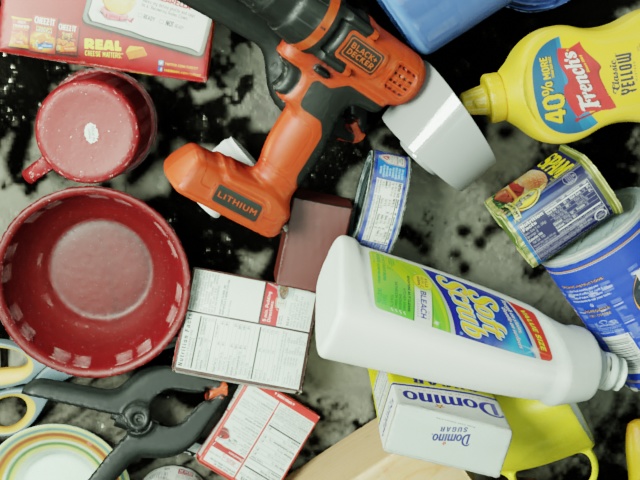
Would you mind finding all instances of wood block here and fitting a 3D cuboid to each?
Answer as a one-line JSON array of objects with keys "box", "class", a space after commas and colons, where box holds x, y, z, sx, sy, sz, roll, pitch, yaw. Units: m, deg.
[{"box": [0.030, 0.235, 0.927, 0.206, 0.091, 0.090, -34, 102, 4], "class": "wood block"}]

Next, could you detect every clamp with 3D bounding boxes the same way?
[{"box": [-0.159, 0.165, 0.908, 0.171, 0.039, 0.120, -9, 89, -12], "class": "clamp"}, {"box": [-0.024, -0.161, 0.840, 0.164, 0.036, 0.210, -34, 119, -24], "class": "clamp"}]

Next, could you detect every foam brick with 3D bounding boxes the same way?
[{"box": [-0.006, 0.001, 0.896, 0.051, 0.053, 0.078, 11, 101, -6], "class": "foam brick"}]

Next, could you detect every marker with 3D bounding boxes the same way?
[{"box": [-0.128, 0.176, 0.943, 0.121, 0.020, 0.020, 23, 99, -7], "class": "marker"}]

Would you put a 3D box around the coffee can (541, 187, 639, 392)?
[{"box": [0.262, 0.041, 0.892, 0.103, 0.103, 0.140, -35, 101, 4], "class": "coffee can"}]

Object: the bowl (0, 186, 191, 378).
[{"box": [-0.187, 0.031, 0.892, 0.162, 0.055, 0.162, -1, 102, -3], "class": "bowl"}]

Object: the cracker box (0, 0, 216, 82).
[{"box": [-0.154, -0.240, 0.831, 0.164, 0.072, 0.214, 7, 100, -6], "class": "cracker box"}]

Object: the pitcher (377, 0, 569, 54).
[{"box": [0.152, -0.247, 0.824, 0.243, 0.145, 0.149, -35, 89, 8], "class": "pitcher"}]

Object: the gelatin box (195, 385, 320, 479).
[{"box": [-0.054, 0.172, 0.931, 0.073, 0.030, 0.089, 33, 82, -9], "class": "gelatin box"}]

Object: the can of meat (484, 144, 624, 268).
[{"box": [0.189, -0.028, 0.876, 0.084, 0.102, 0.057, -35, 101, 7], "class": "can of meat"}]

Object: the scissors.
[{"box": [-0.217, 0.126, 0.931, 0.201, 0.016, 0.096, 2, 103, -3], "class": "scissors"}]

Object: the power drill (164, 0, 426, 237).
[{"box": [-0.035, -0.105, 0.799, 0.184, 0.057, 0.188, 29, 109, -31], "class": "power drill"}]

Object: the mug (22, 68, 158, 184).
[{"box": [-0.190, -0.084, 0.855, 0.117, 0.081, 0.093, -33, 101, 4], "class": "mug"}]

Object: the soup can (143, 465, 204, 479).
[{"box": [-0.129, 0.243, 0.915, 0.068, 0.102, 0.068, -1, 102, -3], "class": "soup can"}]

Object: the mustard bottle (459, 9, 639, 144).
[{"box": [0.210, -0.131, 0.877, 0.191, 0.058, 0.096, -11, 101, 0], "class": "mustard bottle"}]

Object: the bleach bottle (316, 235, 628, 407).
[{"box": [0.124, 0.073, 0.849, 0.250, 0.102, 0.068, 14, 129, -12], "class": "bleach bottle"}]

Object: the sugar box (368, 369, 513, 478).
[{"box": [0.092, 0.127, 0.864, 0.093, 0.176, 0.048, 14, 100, -6], "class": "sugar box"}]

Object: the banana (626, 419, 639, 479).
[{"box": [0.281, 0.262, 0.972, 0.069, 0.037, 0.198, 18, 100, -7], "class": "banana"}]

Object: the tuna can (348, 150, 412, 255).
[{"box": [0.048, -0.030, 0.876, 0.033, 0.086, 0.086, 13, 101, -4], "class": "tuna can"}]

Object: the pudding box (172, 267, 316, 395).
[{"box": [-0.063, 0.077, 0.904, 0.113, 0.039, 0.090, 11, 81, -3], "class": "pudding box"}]
